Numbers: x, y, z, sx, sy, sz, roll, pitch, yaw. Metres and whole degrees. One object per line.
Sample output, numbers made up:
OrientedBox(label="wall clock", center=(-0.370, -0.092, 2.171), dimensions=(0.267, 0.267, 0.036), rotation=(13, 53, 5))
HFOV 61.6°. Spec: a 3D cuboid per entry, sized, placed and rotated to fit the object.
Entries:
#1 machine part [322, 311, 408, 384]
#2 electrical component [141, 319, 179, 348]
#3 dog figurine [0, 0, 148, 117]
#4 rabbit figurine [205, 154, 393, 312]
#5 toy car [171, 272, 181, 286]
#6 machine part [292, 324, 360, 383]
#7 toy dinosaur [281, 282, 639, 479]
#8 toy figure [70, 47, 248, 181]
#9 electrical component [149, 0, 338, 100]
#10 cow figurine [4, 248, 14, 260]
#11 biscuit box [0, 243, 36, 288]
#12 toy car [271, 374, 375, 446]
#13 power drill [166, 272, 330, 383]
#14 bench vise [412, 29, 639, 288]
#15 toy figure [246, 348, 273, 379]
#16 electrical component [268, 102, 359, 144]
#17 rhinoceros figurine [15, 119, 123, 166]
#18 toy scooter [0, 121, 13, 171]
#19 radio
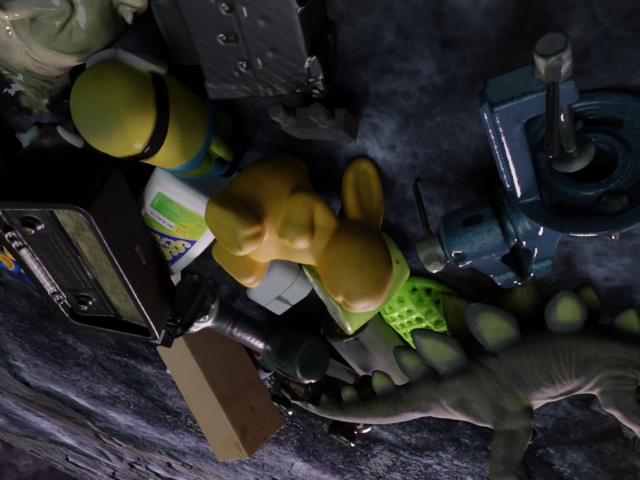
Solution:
OrientedBox(label="machine part", center=(0.075, 0.152, 0.733), dimensions=(0.079, 0.079, 0.243), rotation=(-12, 133, 35))
OrientedBox(label="electrical component", center=(-0.241, 0.120, 0.775), dimensions=(0.075, 0.048, 0.119), rotation=(23, 141, -14))
OrientedBox(label="dog figurine", center=(-0.222, -0.170, 0.466), dimensions=(0.172, 0.121, 0.190), rotation=(30, 153, 8))
OrientedBox(label="rabbit figurine", center=(-0.001, -0.002, 0.517), dimensions=(0.173, 0.162, 0.121), rotation=(34, 144, 19))
OrientedBox(label="toy car", center=(-0.261, 0.089, 0.827), dimensions=(0.073, 0.056, 0.201), rotation=(19, 144, -10))
OrientedBox(label="machine part", center=(0.009, 0.181, 0.824), dimensions=(0.139, 0.039, 0.084), rotation=(32, 137, 3))
OrientedBox(label="toy dinosaur", center=(0.193, 0.147, 0.579), dimensions=(0.472, 0.105, 0.198), rotation=(-22, 94, 10))
OrientedBox(label="toy figure", center=(-0.130, -0.097, 0.471), dimensions=(0.082, 0.089, 0.180), rotation=(-22, 158, 16))
OrientedBox(label="electrical component", center=(-0.060, -0.170, 0.418), dimensions=(0.134, 0.058, 0.114), rotation=(4, 138, 19))
OrientedBox(label="cow figurine", center=(-0.368, 0.033, 0.788), dimensions=(0.167, 0.098, 0.068), rotation=(39, 100, -15))
OrientedBox(label="biscuit box", center=(-0.452, 0.021, 0.824), dimensions=(0.202, 0.059, 0.063), rotation=(37, 139, -21))
OrientedBox(label="toy car", center=(0.004, 0.209, 0.730), dimensions=(0.202, 0.089, 0.053), rotation=(5, 143, 53))
OrientedBox(label="power drill", center=(-0.105, 0.125, 0.732), dimensions=(0.207, 0.086, 0.232), rotation=(40, 161, -28))
OrientedBox(label="bench vise", center=(0.159, -0.051, 0.397), dimensions=(0.224, 0.129, 0.240), rotation=(-11, 151, 24))
OrientedBox(label="toy figure", center=(-0.139, 0.216, 0.927), dimensions=(0.154, 0.058, 0.064), rotation=(-20, 99, 42))
OrientedBox(label="electrical component", center=(-0.002, -0.101, 0.467), dimensions=(0.063, 0.021, 0.094), rotation=(7, -179, 22))
OrientedBox(label="rhinoceros figurine", center=(-0.288, -0.084, 0.601), dimensions=(0.190, 0.073, 0.112), rotation=(-28, 129, 30))
OrientedBox(label="toy scooter", center=(-0.399, -0.091, 0.591), dimensions=(0.075, 0.184, 0.135), rotation=(19, 122, -11))
OrientedBox(label="radio", center=(-0.254, 0.016, 0.588), dimensions=(0.131, 0.073, 0.229), rotation=(5, 137, 11))
